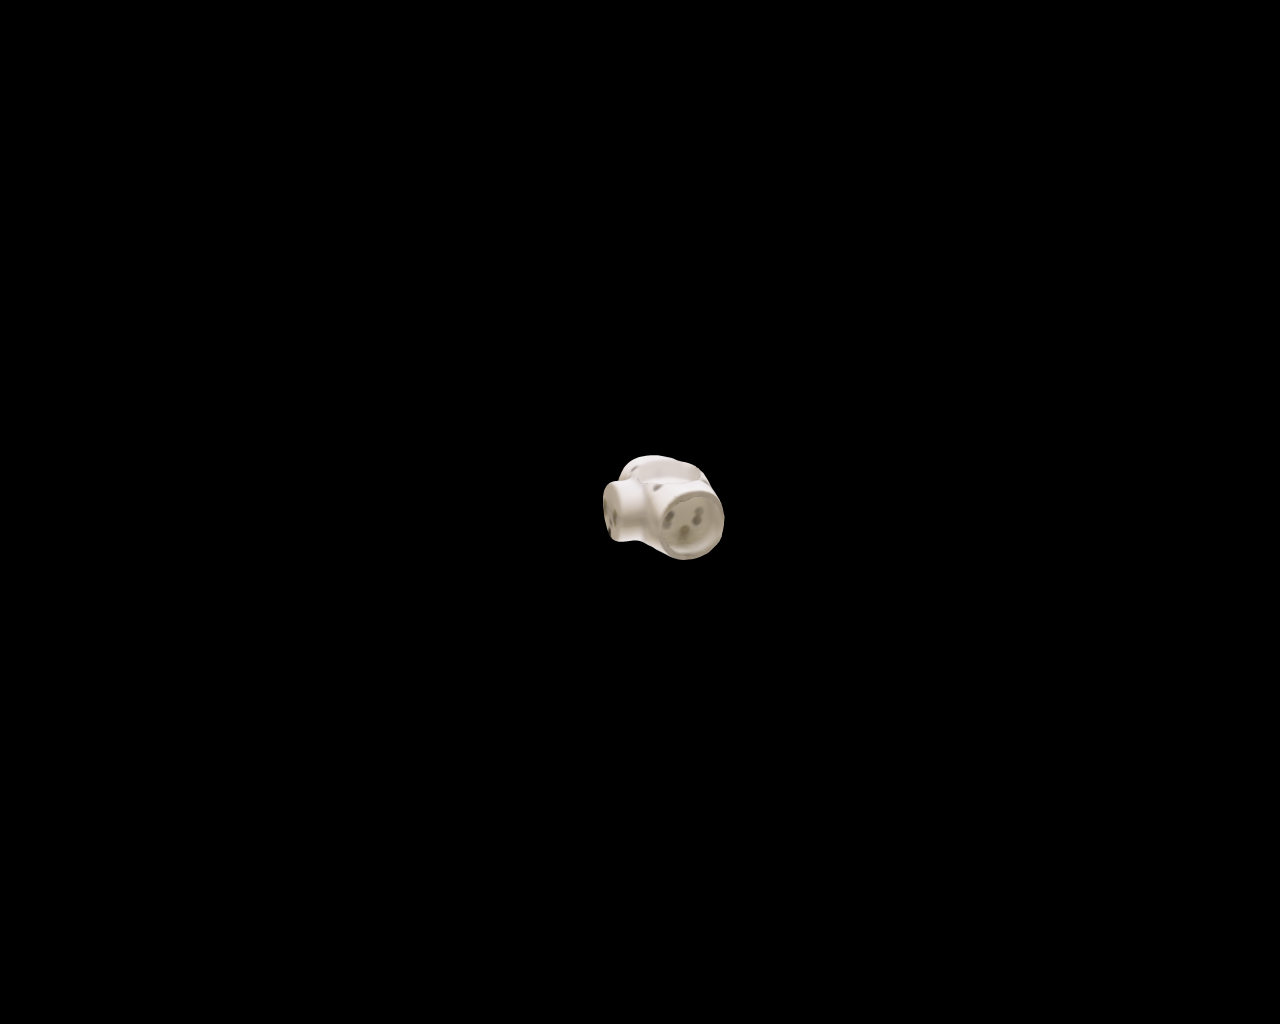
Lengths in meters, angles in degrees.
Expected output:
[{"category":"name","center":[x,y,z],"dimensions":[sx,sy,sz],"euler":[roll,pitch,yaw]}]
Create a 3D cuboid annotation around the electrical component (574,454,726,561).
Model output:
[{"category":"electrical component","center":[0.001,-0.003,0.650],"dimensions":[0.079,0.044,0.077],"euler":[-7,22,-18]}]
